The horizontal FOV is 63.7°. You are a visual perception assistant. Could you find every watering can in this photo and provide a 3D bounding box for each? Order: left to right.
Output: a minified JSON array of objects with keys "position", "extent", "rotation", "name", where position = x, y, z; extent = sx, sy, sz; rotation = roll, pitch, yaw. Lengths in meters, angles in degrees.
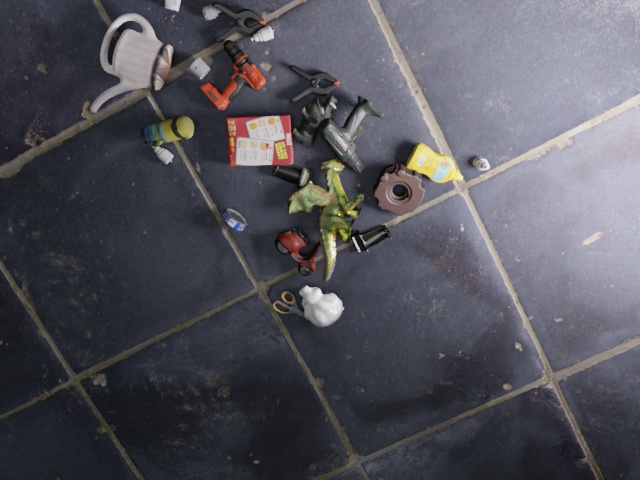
[{"position":[-0.610,-0.551,1.675],"extent":[0.224,0.344,0.105],"rotation":[20,11,-4],"name":"watering can"}]

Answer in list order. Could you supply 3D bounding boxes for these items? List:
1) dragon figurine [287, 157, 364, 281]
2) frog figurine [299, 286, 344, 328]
[{"position":[0.005,-0.088,1.751],"extent":[0.243,0.410,0.122],"rotation":[24,1,4],"name":"dragon figurine"},{"position":[-0.001,0.227,1.815],"extent":[0.136,0.157,0.125],"rotation":[-30,21,22],"name":"frog figurine"}]
